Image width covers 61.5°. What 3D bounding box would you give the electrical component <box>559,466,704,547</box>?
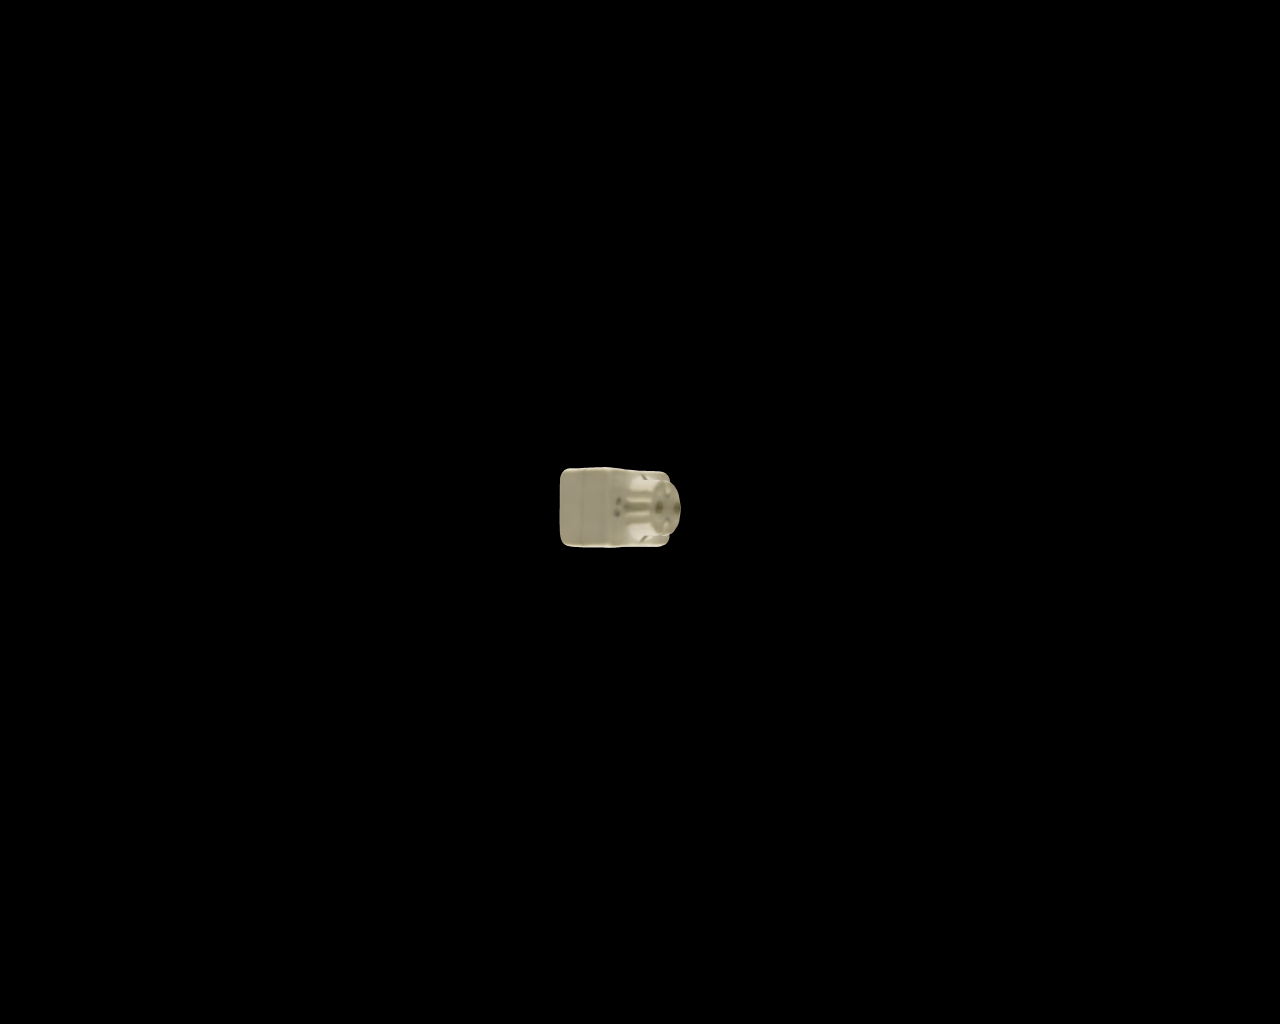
[{"bbox_3d":[0.001,-0.003,0.650,0.077,0.047,0.066,-2,-3,36],"label":"electrical component"}]
